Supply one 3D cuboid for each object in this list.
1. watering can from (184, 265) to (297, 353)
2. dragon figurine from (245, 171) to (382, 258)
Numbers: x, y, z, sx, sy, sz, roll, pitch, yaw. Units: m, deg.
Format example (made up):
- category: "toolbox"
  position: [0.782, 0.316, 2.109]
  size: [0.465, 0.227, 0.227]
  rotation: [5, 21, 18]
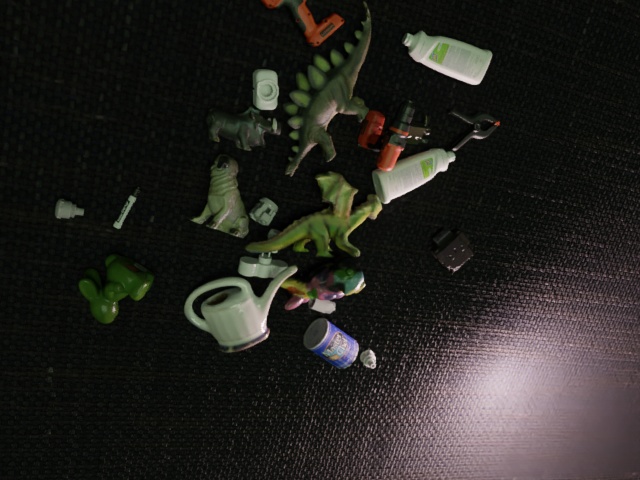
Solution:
- category: "watering can"
  position: [-0.202, 0.193, 1.434]
  size: [0.347, 0.106, 0.220]
  rotation: [-15, 114, 8]
- category: "dragon figurine"
  position: [0.004, -0.072, 1.422]
  size: [0.410, 0.123, 0.241]
  rotation: [2, 101, -29]
